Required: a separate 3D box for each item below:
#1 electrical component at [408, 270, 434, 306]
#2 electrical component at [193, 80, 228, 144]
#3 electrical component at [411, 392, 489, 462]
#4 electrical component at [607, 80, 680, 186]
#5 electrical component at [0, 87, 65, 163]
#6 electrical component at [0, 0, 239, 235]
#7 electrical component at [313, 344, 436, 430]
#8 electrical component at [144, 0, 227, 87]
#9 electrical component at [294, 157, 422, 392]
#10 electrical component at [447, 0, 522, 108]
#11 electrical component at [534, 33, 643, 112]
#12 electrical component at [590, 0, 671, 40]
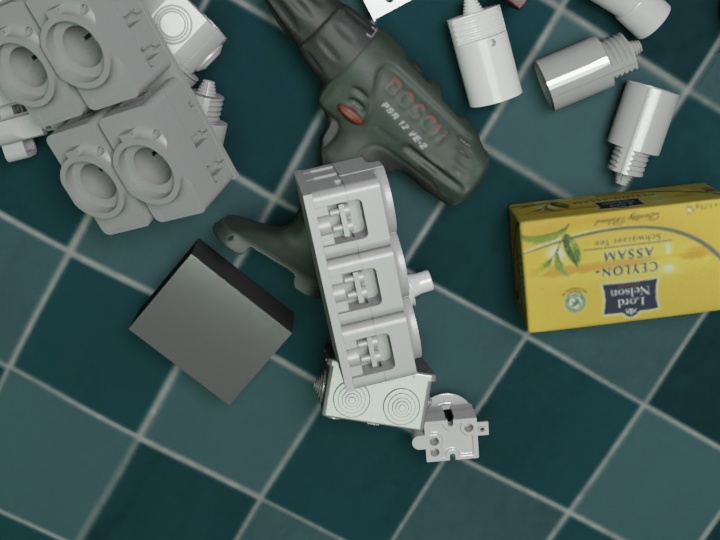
[{"bbox_3d":[0.030,0.017,0.900,0.062,0.048,0.048,-17,106,-4],"label":"electrical component"},{"bbox_3d":[-0.129,-0.111,0.859,0.043,0.043,0.081,13,105,-5],"label":"electrical component"},{"bbox_3d":[0.076,0.135,0.927,0.066,0.055,0.048,-5,106,0],"label":"electrical component"},{"bbox_3d":[0.223,-0.108,0.867,0.043,0.043,0.081,14,105,-5],"label":"electrical component"},{"bbox_3d":[-0.259,-0.130,0.844,0.057,0.058,0.078,-13,105,5],"label":"electrical component"},{"bbox_3d":[-0.185,-0.121,0.785,0.105,0.060,0.186,-11,120,31],"label":"electrical component"},{"bbox_3d":[0.012,0.097,0.894,0.100,0.099,0.048,9,93,-4],"label":"electrical component"},{"bbox_3d":[-0.143,-0.183,0.820,0.051,0.080,0.080,-45,102,5],"label":"electrical component"},{"bbox_3d":[0.000,0.000,0.796,0.062,0.089,0.150,-13,108,-4],"label":"electrical component"},{"bbox_3d":[0.097,-0.173,0.846,0.043,0.043,0.081,-16,106,3],"label":"electrical component"},{"bbox_3d":[0.184,-0.161,0.851,0.081,0.043,0.043,-22,105,5],"label":"electrical component"},{"bbox_3d":[0.210,-0.212,0.839,0.065,0.044,0.044,38,102,-16],"label":"electrical component"}]
